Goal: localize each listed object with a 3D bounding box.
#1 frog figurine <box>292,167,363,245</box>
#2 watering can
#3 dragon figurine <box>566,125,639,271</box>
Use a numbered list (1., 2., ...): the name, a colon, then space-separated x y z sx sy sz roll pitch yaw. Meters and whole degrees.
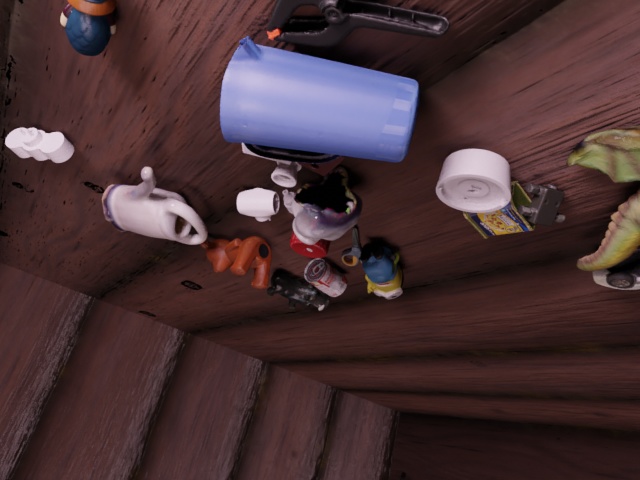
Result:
1. frog figurine: 0.003 -0.047 0.934 0.123 0.140 0.156 33 154 1
2. watering can: -0.378 -0.078 1.135 0.225 0.106 0.341 10 156 15
3. dragon figurine: 0.447 -0.068 0.697 0.242 0.124 0.404 40 149 -9
